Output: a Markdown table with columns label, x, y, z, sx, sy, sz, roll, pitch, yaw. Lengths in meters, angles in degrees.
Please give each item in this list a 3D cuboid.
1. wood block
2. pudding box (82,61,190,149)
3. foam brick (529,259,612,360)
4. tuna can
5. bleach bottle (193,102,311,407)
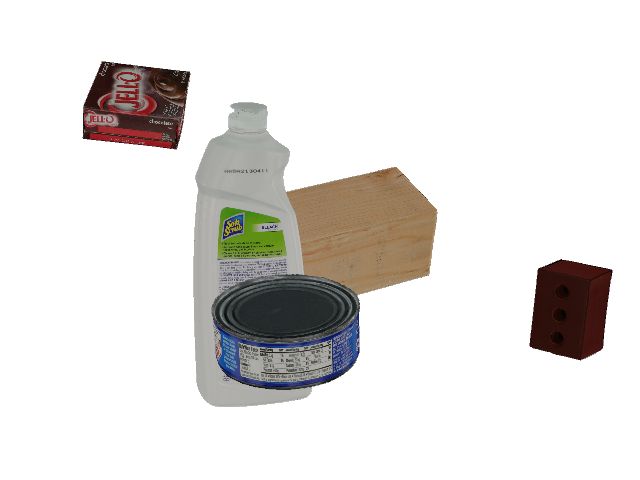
| label | x | y | z | sx | sy | sz | roll | pitch | yaw |
| --- | --- | --- | --- | --- | --- | --- | --- | --- | --- |
| wood block | 0.004 | 0.003 | 1.096 | 0.205 | 0.090 | 0.091 | -14 | 39 | -21 |
| pudding box | -0.176 | -0.131 | 1.027 | 0.090 | 0.039 | 0.113 | 7 | 29 | -5 |
| foam brick | 0.227 | 0.062 | 0.969 | 0.053 | 0.078 | 0.051 | 13 | 18 | 35 |
| tuna can | -0.019 | 0.052 | 0.619 | 0.086 | 0.034 | 0.086 | -2 | 22 | 1 |
| bleach bottle | -0.054 | 0.011 | 0.887 | 0.102 | 0.251 | 0.068 | -4 | 20 | -18 |
